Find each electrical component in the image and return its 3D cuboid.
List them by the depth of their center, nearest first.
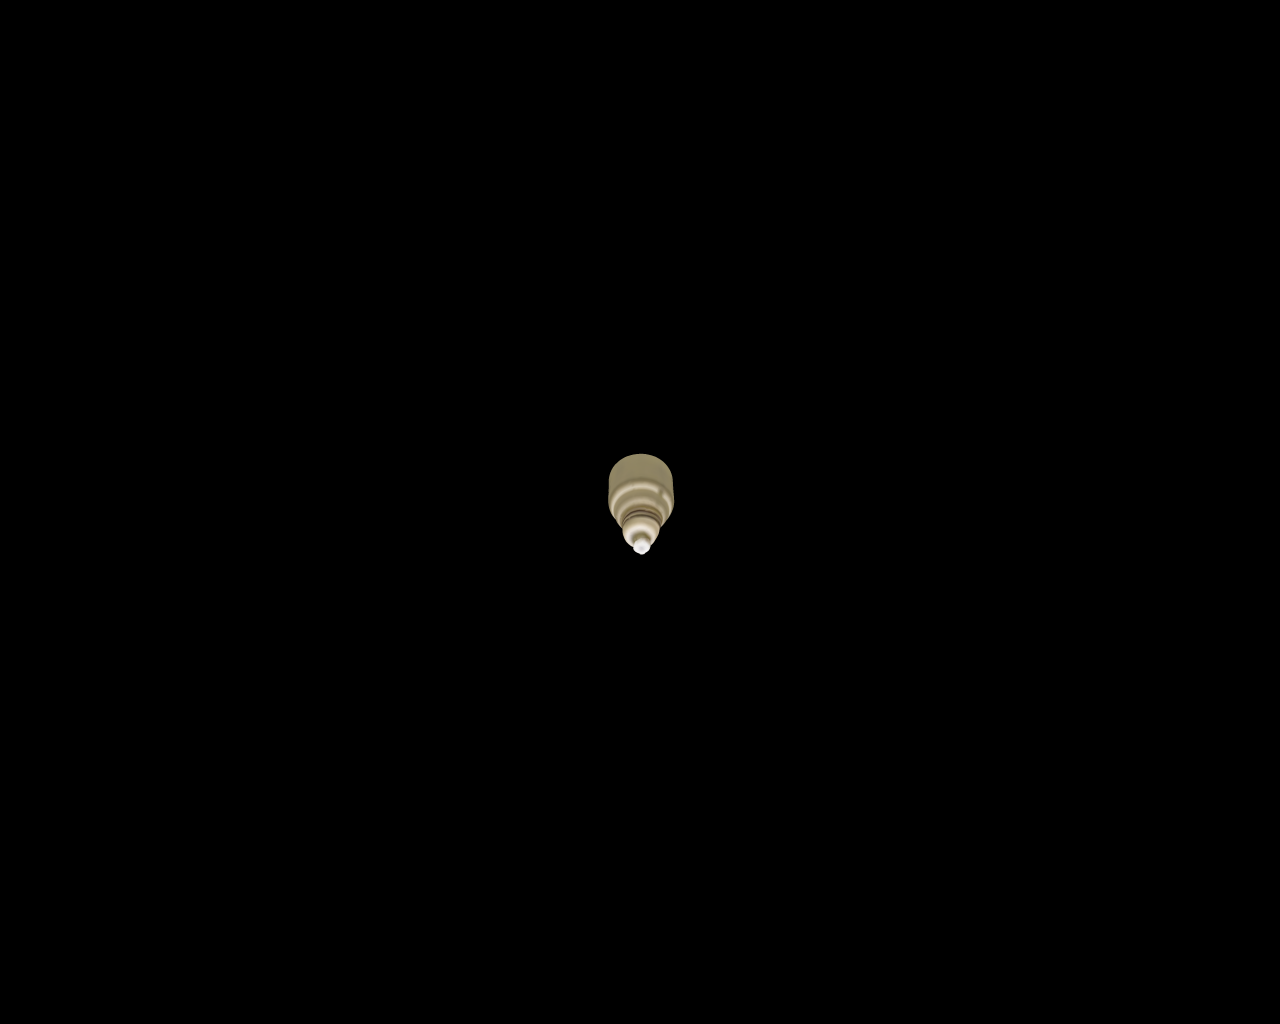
[{"bbox_3d":[0.001,-0.003,0.650,0.040,0.040,0.078,0,37,0],"label":"electrical component"}]
